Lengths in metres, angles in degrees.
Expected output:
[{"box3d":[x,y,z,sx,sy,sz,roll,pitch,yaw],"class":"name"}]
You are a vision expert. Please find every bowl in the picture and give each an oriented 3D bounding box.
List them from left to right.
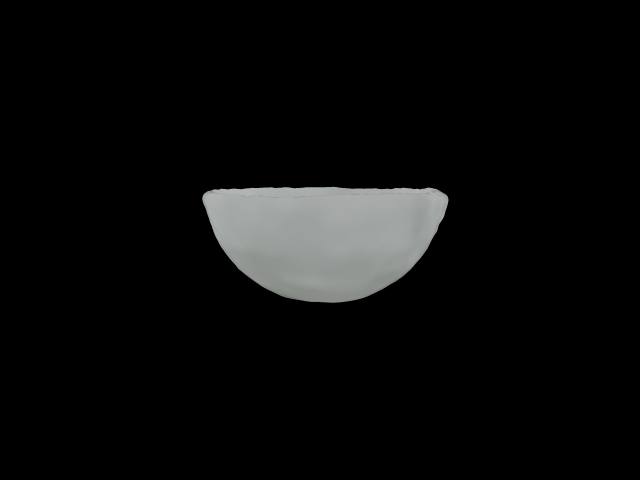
[{"box3d":[0.004,0.001,0.400,0.167,0.075,0.167,0,7,0],"class":"bowl"}]
